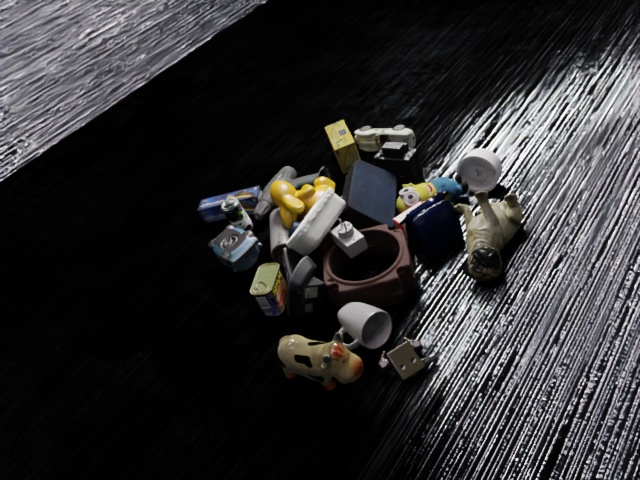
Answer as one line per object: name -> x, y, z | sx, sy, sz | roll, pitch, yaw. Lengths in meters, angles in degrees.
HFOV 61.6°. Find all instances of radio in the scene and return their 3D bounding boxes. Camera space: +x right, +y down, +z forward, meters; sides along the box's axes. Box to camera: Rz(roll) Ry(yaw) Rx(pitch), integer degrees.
radio -> 0.125, -0.104, 1.391 | 0.131, 0.073, 0.230 | 22, 40, -9

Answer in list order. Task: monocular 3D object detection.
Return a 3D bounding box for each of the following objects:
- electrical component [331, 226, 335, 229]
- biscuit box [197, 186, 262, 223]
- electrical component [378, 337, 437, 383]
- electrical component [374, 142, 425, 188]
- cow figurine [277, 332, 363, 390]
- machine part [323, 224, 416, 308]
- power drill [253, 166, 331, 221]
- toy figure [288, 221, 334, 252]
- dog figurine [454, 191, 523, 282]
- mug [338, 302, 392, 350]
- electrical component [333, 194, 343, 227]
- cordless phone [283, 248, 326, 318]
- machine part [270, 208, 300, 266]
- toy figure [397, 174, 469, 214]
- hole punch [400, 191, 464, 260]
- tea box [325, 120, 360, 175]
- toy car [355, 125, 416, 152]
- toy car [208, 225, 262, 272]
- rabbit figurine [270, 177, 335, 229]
electrical component -> 0.003, -0.011, 1.435 | 0.094, 0.021, 0.063 | -28, 37, -5
biscuit box -> -0.275, -0.108, 1.665 | 0.203, 0.059, 0.063 | -13, 38, 14
electrical component -> 0.164, 0.231, 1.042 | 0.102, 0.045, 0.078 | -35, 67, -12
electrical component -> 0.215, -0.206, 1.472 | 0.115, 0.134, 0.058 | 8, 46, 37
cow figurine -> -0.001, 0.231, 1.056 | 0.195, 0.127, 0.085 | 7, 49, 37
machine part -> 0.111, 0.062, 1.239 | 0.201, 0.087, 0.201 | -14, 39, 10
power drill -> -0.076, -0.143, 1.601 | 0.207, 0.085, 0.232 | -12, 35, 26
toy figure -> -0.002, -0.005, 1.371 | 0.154, 0.064, 0.058 | 19, 25, -6
dog figurine -> 0.388, 0.005, 1.182 | 0.172, 0.121, 0.190 | 2, 69, -14
mug -> 0.079, 0.180, 1.124 | 0.109, 0.080, 0.107 | -44, 31, -15
electrical component -> 0.061, -0.073, 1.432 | 0.075, 0.047, 0.119 | -45, 21, 34
cordless phone -> -0.054, 0.072, 1.242 | 0.089, 0.146, 0.184 | -12, 52, -11
machine part -> -0.097, -0.012, 1.444 | 0.079, 0.079, 0.243 | -18, 37, 6
toy figure -> 0.283, -0.106, 1.361 | 0.180, 0.089, 0.082 | -17, 22, -7
hole punch -> 0.267, -0.031, 1.254 | 0.142, 0.115, 0.092 | -31, 46, -10
tea box -> 0.073, -0.292, 1.681 | 0.068, 0.098, 0.170 | -22, 39, 3
toy car -> 0.197, -0.311, 1.658 | 0.202, 0.073, 0.056 | 5, 45, 32
toy car -> -0.220, 0.032, 1.430 | 0.109, 0.102, 0.162 | -46, 37, -20
rabbit figurine -> -0.057, -0.098, 1.439 | 0.173, 0.121, 0.162 | 22, 43, -5
